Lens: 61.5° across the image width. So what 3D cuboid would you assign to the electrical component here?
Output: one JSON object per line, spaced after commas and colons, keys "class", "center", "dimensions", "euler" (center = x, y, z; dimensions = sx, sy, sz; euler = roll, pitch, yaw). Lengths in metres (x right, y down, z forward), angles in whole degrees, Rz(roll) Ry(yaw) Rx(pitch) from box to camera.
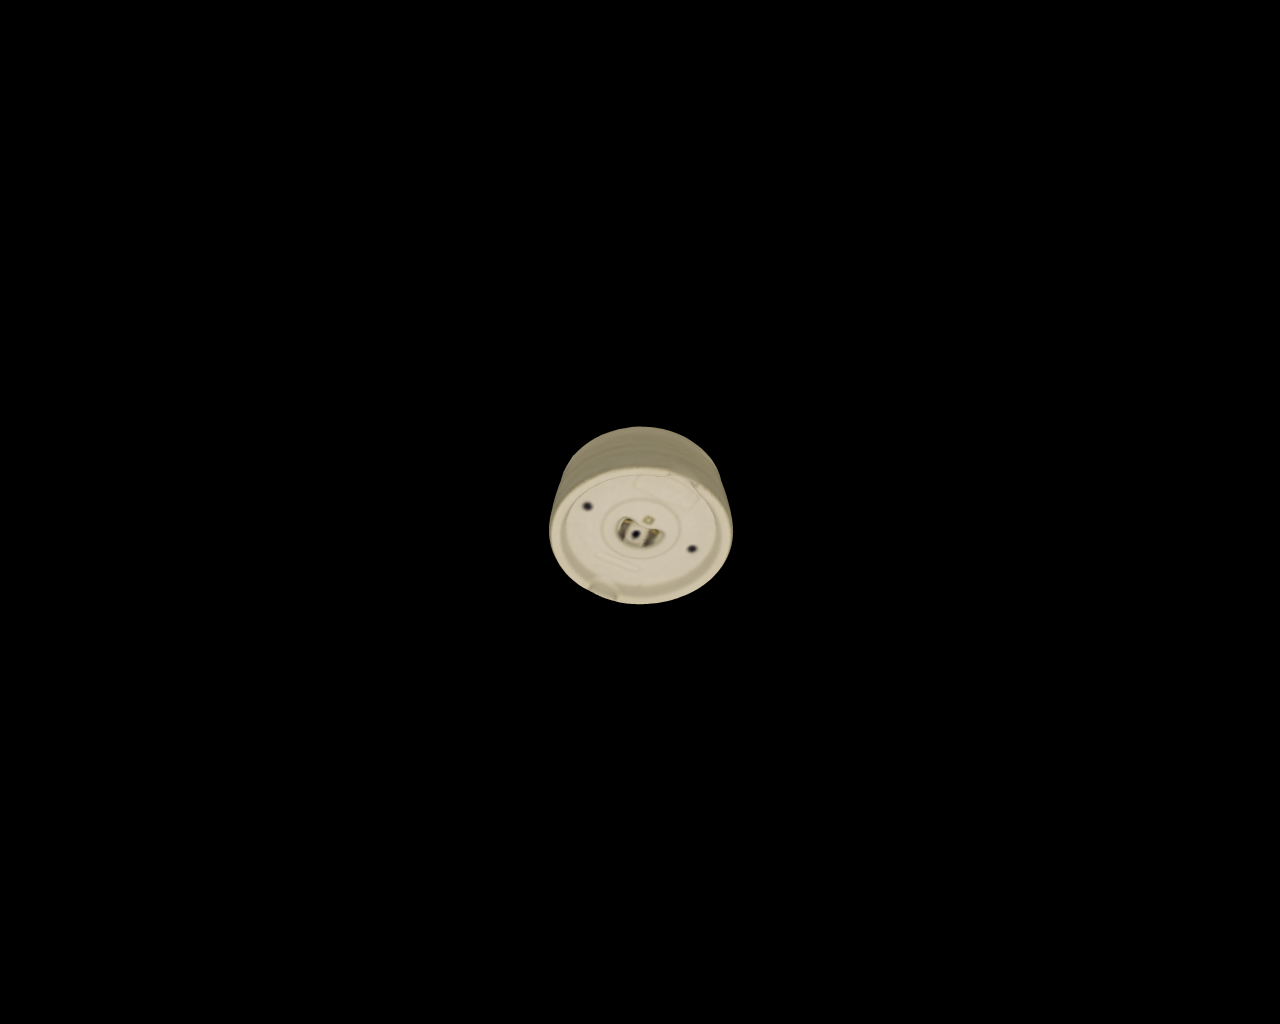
{"class": "electrical component", "center": [0.001, -0.003, 0.650], "dimensions": [0.108, 0.108, 0.060], "euler": [0, 40, 0]}
